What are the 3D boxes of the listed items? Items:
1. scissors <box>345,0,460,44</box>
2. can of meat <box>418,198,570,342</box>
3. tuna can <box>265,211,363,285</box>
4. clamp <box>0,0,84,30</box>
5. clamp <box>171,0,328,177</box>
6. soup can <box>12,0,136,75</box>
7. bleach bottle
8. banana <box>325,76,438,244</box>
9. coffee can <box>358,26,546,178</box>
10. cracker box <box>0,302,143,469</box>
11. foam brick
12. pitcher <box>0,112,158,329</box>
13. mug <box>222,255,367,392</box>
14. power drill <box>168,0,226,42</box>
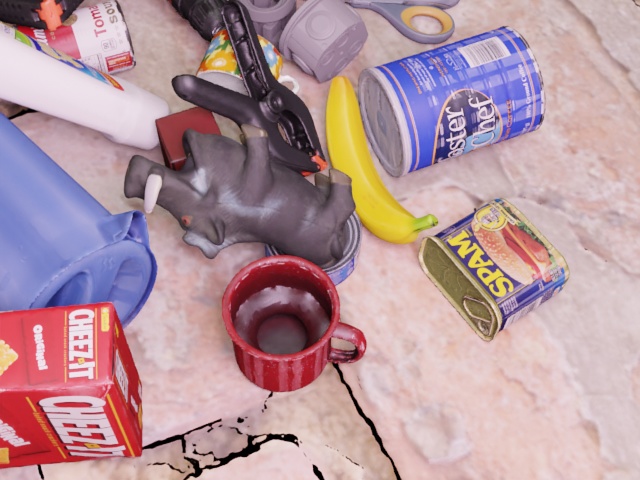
[{"bbox_3d":[0.050,-0.232,1.083,0.201,0.016,0.096,-8,60,-6],"label":"scissors"},{"bbox_3d":[0.149,0.022,0.913,0.083,0.057,0.102,-30,65,-20],"label":"can of meat"},{"bbox_3d":[-0.006,0.001,0.935,0.086,0.034,0.086,0,59,0],"label":"tuna can"},{"bbox_3d":[-0.285,-0.244,1.032,0.164,0.036,0.210,-17,33,-6],"label":"clamp"},{"bbox_3d":[-0.058,-0.114,0.935,0.171,0.039,0.120,54,51,-19],"label":"clamp"},{"bbox_3d":[-0.234,-0.185,1.021,0.102,0.068,0.068,-17,61,-11],"label":"soup can"},{"bbox_3d":[-0.235,-0.139,0.951,0.250,0.103,0.068,21,100,-25],"label":"bleach bottle"},{"bbox_3d":[0.044,-0.061,0.957,0.037,0.070,0.198,12,38,-46],"label":"banana"},{"bbox_3d":[0.118,-0.126,0.972,0.140,0.103,0.103,-19,62,-12],"label":"coffee can"},{"bbox_3d":[-0.246,0.118,0.787,0.213,0.164,0.072,-4,62,-3],"label":"cracker box"},{"bbox_3d":[-0.111,-0.074,0.952,0.051,0.078,0.053,-18,61,-10],"label":"foam brick"},{"bbox_3d":[-0.265,-0.009,0.893,0.149,0.145,0.243,-31,60,-31],"label":"pitcher"},{"bbox_3d":[-0.019,0.075,0.863,0.117,0.081,0.093,11,60,6],"label":"mug"},{"bbox_3d":[-0.180,-0.267,1.018,0.187,0.057,0.184,13,33,-46],"label":"power drill"}]
